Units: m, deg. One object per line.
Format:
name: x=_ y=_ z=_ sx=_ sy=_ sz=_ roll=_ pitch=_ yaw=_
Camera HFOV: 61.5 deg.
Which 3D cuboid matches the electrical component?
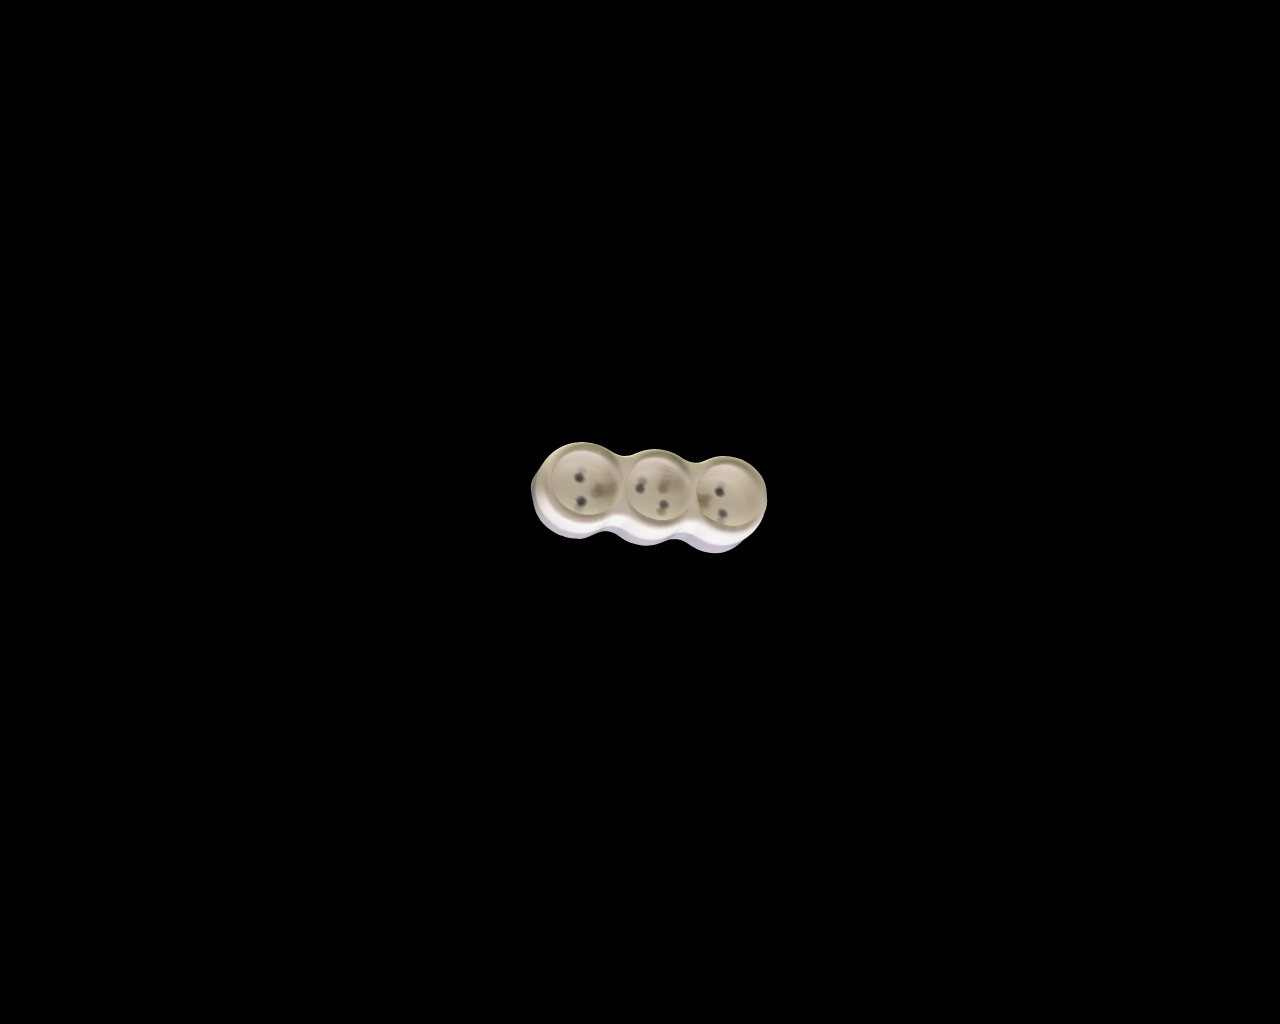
electrical component: x=0.001 y=-0.003 z=0.650 sx=0.138 sy=0.052 sz=0.073 roll=6 pitch=-19 yaw=-16
